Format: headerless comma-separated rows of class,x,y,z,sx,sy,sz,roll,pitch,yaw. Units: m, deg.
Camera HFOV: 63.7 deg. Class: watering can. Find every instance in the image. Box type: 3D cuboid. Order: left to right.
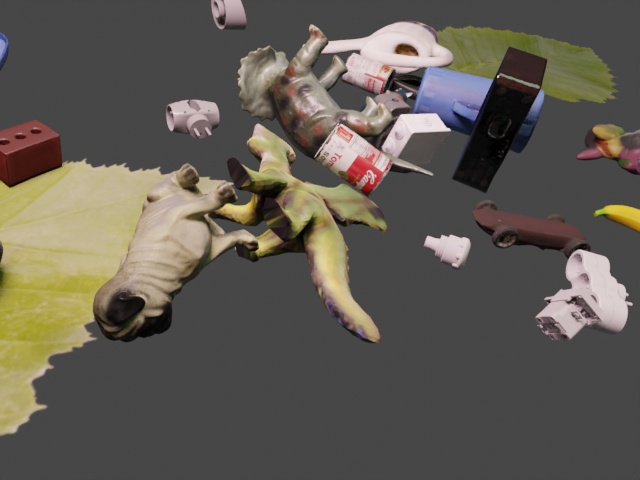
watering can,0.150,-0.465,1.241,0.348,0.102,0.229,13,34,14

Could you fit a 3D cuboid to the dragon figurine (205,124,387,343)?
dragon figurine,0.002,-0.035,0.699,0.244,0.119,0.416,-14,49,-42

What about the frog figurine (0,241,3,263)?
frog figurine,-0.412,0.012,0.517,0.159,0.120,0.141,-9,42,25
